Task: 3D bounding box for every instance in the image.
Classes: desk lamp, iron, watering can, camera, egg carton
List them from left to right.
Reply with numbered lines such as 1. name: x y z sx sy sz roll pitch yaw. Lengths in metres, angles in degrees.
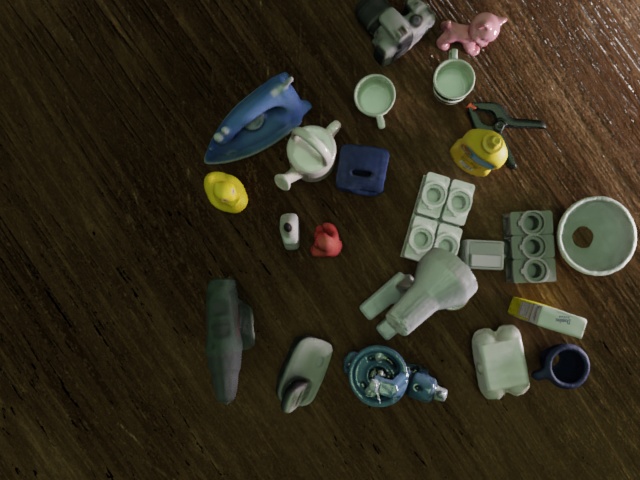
1. iron: -0.145 -0.247 1.182 0.258 0.141 0.118 -38 88 -2
2. watering can: -0.020 -0.172 1.155 0.101 0.194 0.173 20 88 1
3. camera: 0.152 -0.470 1.215 0.143 0.101 0.137 -40 89 -2
4. desk lamp: 0.192 0.116 1.137 0.203 0.213 0.118 -41 88 -2
5. egg carton: 0.378 0.257 1.205 0.107 0.069 0.150 -11 88 -1

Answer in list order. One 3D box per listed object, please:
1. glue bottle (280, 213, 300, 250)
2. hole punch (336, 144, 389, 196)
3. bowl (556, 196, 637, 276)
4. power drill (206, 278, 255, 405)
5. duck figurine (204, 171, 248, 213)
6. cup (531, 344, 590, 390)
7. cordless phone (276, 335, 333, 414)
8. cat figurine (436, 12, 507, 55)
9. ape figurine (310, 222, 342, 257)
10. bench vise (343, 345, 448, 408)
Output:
1. glue bottle: -0.062 -0.020 1.159 0.037 0.173 0.078 -7 88 0
2. hole punch: 0.090 -0.146 1.207 0.108 0.091 0.101 7 88 0
3. bowl: 0.572 -0.007 1.215 0.167 0.074 0.167 0 88 -1
4. power drill: -0.178 0.189 1.132 0.075 0.208 0.230 -6 88 0
5. duck figurine: -0.203 -0.104 1.204 0.104 0.086 0.077 43 88 1
6. cup: 0.486 0.262 1.194 0.118 0.095 0.092 -19 88 -1
7. cordless phone: -0.034 0.270 1.142 0.094 0.185 0.148 19 88 1
8. cat figurine: 0.321 -0.444 1.208 0.128 0.117 0.067 8 88 0
9. ape figurine: 0.011 0.004 1.199 0.078 0.092 0.076 -44 89 -2
10. bench vise: 0.153 0.270 1.127 0.207 0.219 0.121 -1 88 0
